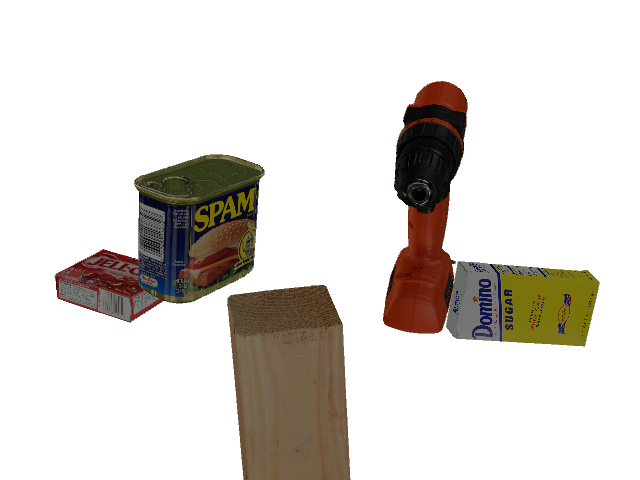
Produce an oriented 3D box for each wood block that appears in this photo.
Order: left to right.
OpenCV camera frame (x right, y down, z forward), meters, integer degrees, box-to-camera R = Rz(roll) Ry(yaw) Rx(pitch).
[{"bbox_3d":[-0.026,0.154,0.935,0.090,0.206,0.091,-6,21,-8],"label":"wood block"}]

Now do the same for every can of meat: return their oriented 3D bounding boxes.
[{"bbox_3d":[-0.090,-0.010,0.795,0.058,0.084,0.101,20,27,31],"label":"can of meat"}]

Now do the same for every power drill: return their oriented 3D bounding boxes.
[{"bbox_3d":[0.087,-0.019,0.882,0.057,0.188,0.184,9,31,10],"label":"power drill"}]

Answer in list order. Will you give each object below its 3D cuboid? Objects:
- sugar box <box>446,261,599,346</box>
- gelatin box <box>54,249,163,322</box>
[{"bbox_3d":[0.253,0.080,1.339,0.176,0.093,0.048,3,19,-13],"label":"sugar box"},{"bbox_3d":[-0.194,0.041,1.014,0.089,0.030,0.073,15,25,24],"label":"gelatin box"}]
